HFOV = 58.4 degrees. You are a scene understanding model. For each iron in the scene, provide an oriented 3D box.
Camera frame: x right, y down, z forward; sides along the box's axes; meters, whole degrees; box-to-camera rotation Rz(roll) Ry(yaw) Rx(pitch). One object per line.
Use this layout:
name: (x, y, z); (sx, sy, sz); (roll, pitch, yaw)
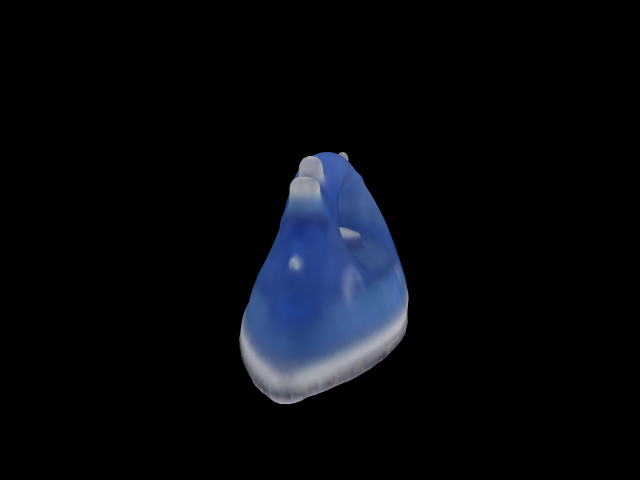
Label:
iron: (0.004, 0.001, 0.400); (0.118, 0.141, 0.258); (1, 4, 8)
